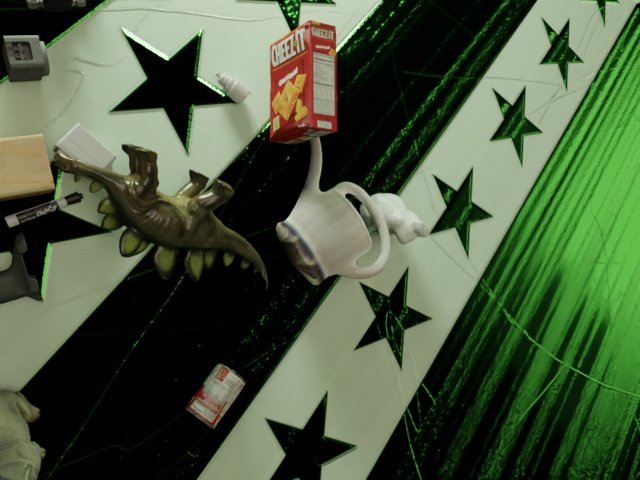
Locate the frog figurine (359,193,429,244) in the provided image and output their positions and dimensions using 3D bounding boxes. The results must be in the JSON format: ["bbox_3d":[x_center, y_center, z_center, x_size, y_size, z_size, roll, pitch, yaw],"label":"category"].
[{"bbox_3d":[0.170,-0.052,1.173,0.137,0.159,0.124,17,78,-30],"label":"frog figurine"}]

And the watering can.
[{"bbox_3d":[0.003,-0.055,1.096,0.226,0.103,0.348,-33,88,-16],"label":"watering can"}]
